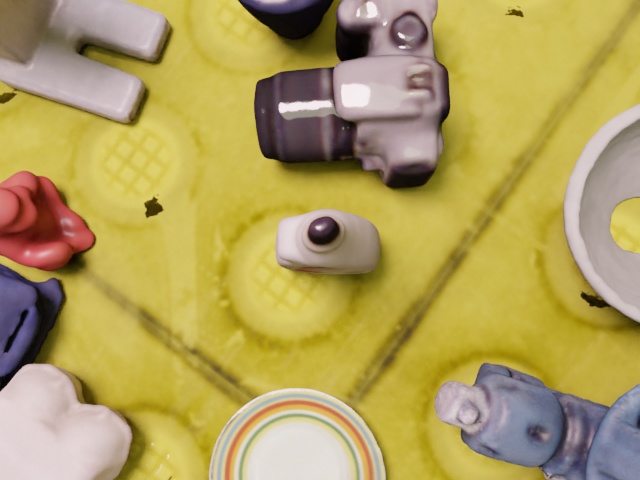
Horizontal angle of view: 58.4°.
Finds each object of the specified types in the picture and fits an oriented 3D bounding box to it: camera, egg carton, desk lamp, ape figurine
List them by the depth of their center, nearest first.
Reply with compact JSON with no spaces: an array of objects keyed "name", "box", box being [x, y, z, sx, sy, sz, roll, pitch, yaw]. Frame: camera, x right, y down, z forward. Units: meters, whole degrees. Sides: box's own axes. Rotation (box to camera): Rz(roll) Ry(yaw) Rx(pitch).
[{"name":"desk lamp","box":[-0.237,-0.186,0.385,0.203,0.213,0.118,18,85,4]},{"name":"egg carton","box":[-0.214,0.172,0.421,0.107,0.069,0.150,36,87,5]},{"name":"camera","box":[0.021,-0.113,0.424,0.136,0.101,0.143,-4,84,2]},{"name":"ape figurine","box":[-0.225,-0.016,0.429,0.076,0.092,0.078,-3,84,2]}]

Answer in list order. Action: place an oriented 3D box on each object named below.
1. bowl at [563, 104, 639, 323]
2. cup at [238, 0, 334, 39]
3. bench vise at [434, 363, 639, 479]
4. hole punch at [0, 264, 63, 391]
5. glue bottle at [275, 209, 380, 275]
[{"name":"bowl","box":[0.252,-0.014,0.417,0.167,0.075,0.167,0,84,3]},{"name":"cup","box":[-0.018,-0.209,0.438,0.091,0.095,0.118,31,86,5]},{"name":"bench vise","box":[0.176,0.142,0.332,0.207,0.220,0.121,-1,84,3]},{"name":"hole punch","box":[-0.265,0.064,0.423,0.101,0.091,0.109,24,86,5]},{"name":"glue bottle","box":[0.003,0.001,0.377,0.078,0.173,0.037,-2,84,3]}]
